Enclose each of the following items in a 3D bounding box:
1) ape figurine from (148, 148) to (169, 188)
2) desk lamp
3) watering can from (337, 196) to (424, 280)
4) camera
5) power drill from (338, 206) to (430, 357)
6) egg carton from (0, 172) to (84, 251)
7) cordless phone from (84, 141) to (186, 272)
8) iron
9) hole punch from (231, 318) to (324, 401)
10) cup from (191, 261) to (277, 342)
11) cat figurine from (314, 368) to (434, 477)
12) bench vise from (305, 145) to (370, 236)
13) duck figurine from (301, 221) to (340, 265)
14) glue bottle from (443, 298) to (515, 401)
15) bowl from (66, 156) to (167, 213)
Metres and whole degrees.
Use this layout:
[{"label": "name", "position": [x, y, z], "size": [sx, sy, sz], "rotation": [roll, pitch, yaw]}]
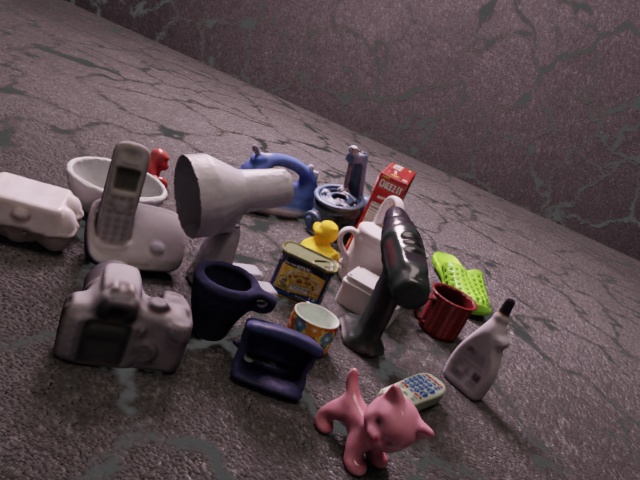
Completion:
[{"label": "ape figurine", "position": [-0.329, -0.138, 1.144], "size": [0.076, 0.092, 0.077], "rotation": [18, 20, -16]}, {"label": "desk lamp", "position": [-0.138, -0.021, 0.879], "size": [0.204, 0.213, 0.117], "rotation": [8, 25, -38]}, {"label": "watering can", "position": [0.124, 0.004, 1.141], "size": [0.173, 0.194, 0.100], "rotation": [8, 25, -38]}, {"label": "camera", "position": [-0.231, 0.076, 0.690], "size": [0.143, 0.101, 0.136], "rotation": [14, 22, -25]}, {"label": "power drill", "position": [0.105, 0.071, 0.927], "size": [0.076, 0.208, 0.229], "rotation": [18, 20, -14]}, {"label": "egg carton", "position": [-0.422, -0.041, 0.822], "size": [0.151, 0.069, 0.107], "rotation": [16, 21, -21]}, {"label": "cordless phone", "position": [-0.260, -0.047, 0.848], "size": [0.148, 0.185, 0.094], "rotation": [9, 24, -36]}, {"label": "iron", "position": [-0.082, -0.137, 1.348], "size": [0.259, 0.141, 0.118], "rotation": [7, 25, -39]}, {"label": "hole punch", "position": [-0.055, 0.137, 0.748], "size": [0.109, 0.091, 0.101], "rotation": [21, 20, -7]}, {"label": "cup", "position": [-0.125, 0.093, 0.777], "size": [0.118, 0.095, 0.091], "rotation": [21, 20, -7]}, {"label": "cat figurine", "position": [0.065, 0.206, 0.669], "size": [0.067, 0.118, 0.127], "rotation": [5, 27, -42]}, {"label": "bench vise", "position": [0.070, -0.119, 1.358], "size": [0.121, 0.220, 0.208], "rotation": [31, 21, 21]}, {"label": "duck figurine", "position": [0.011, 0.004, 1.174], "size": [0.078, 0.086, 0.104], "rotation": [6, 26, -40]}, {"label": "glue bottle", "position": [0.265, 0.167, 0.914], "size": [0.037, 0.173, 0.078], "rotation": [3, 28, -45]}, {"label": "bowl", "position": [-0.353, -0.075, 0.980], "size": [0.167, 0.075, 0.167], "rotation": [21, 20, -8]}]
